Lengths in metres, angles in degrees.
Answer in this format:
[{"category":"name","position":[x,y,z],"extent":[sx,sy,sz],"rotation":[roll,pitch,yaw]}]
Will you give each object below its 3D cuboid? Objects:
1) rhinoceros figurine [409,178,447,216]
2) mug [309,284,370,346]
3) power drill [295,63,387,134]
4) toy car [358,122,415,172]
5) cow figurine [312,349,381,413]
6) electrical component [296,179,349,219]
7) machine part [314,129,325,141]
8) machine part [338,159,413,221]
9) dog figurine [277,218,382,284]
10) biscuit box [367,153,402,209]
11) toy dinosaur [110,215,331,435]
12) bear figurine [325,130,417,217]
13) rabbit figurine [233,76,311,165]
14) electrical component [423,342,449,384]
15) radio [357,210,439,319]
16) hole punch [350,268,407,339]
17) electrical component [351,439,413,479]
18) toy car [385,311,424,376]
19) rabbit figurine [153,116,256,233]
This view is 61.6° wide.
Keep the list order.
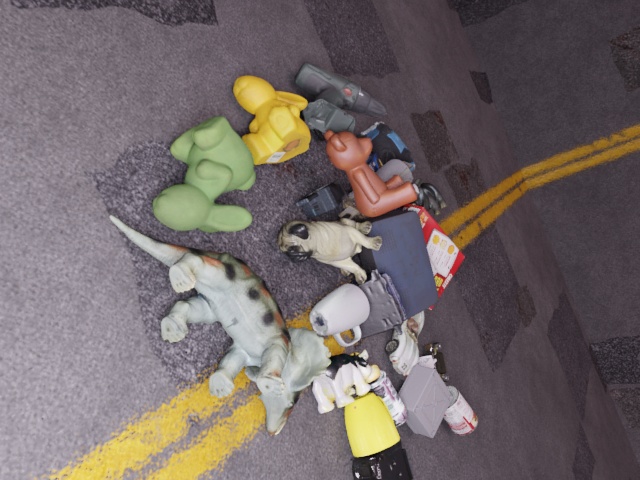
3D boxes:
[{"category":"rhinoceros figurine","position":[0.253,-0.105,1.350],"extent":[0.190,0.073,0.112],"rotation":[-19,89,-58]},{"category":"mug","position":[0.033,0.148,1.010],"extent":[0.107,0.081,0.109],"rotation":[-19,96,-46]},{"category":"power drill","position":[0.048,-0.300,1.192],"extent":[0.232,0.086,0.207],"rotation":[27,43,-12]},{"category":"toy car","position":[0.169,-0.225,1.398],"extent":[0.161,0.109,0.103],"rotation":[53,11,-3]},{"category":"cow figurine","position":[0.046,0.241,0.981],"extent":[0.167,0.068,0.098],"rotation":[-12,76,-58]},{"category":"electrical component","position":[0.000,-0.078,1.083],"extent":[0.047,0.075,0.119],"rotation":[62,30,-9]},{"category":"machine part","position":[0.013,-0.283,1.253],"extent":[0.084,0.039,0.139],"rotation":[49,39,-14]},{"category":"machine part","position":[0.135,-0.113,1.235],"extent":[0.243,0.079,0.079],"rotation":[-39,107,-28]},{"category":"dog figurine","position":[0.000,-0.006,1.043],"extent":[0.190,0.172,0.121],"rotation":[19,92,-20]},{"category":"biscuit box","position":[0.162,-0.116,1.347],"extent":[0.202,0.059,0.063],"rotation":[54,35,-22]},{"category":"toy dinosaur","position":[-0.121,0.103,0.782],"extent":[0.404,0.131,0.192],"rotation":[59,22,-7]},{"category":"bear figurine","position":[0.097,-0.151,1.103],"extent":[0.120,0.132,0.195],"rotation":[-121,-175,-74]},{"category":"rabbit figurine","position":[-0.090,-0.242,1.017],"extent":[0.173,0.122,0.162],"rotation":[53,38,11]},{"category":"electrical component","position":[0.286,0.301,1.304],"extent":[0.078,0.045,0.102],"rotation":[22,55,-46]},{"category":"radio","position":[0.167,0.053,1.162],"extent":[0.131,0.073,0.229],"rotation":[-21,104,-19]},{"category":"hole punch","position":[0.112,0.128,1.098],"extent":[0.142,0.116,0.092],"rotation":[68,25,-2]},{"category":"electrical component","position":[0.122,0.432,0.986],"extent":[0.134,0.058,0.115],"rotation":[-5,79,-55]},{"category":"toy car","position":[0.196,0.212,1.215],"extent":[0.073,0.056,0.202],"rotation":[50,37,-26]},{"category":"rabbit figurine","position":[-0.182,-0.075,0.819],"extent":[0.159,0.121,0.170],"rotation":[54,54,-33]}]
